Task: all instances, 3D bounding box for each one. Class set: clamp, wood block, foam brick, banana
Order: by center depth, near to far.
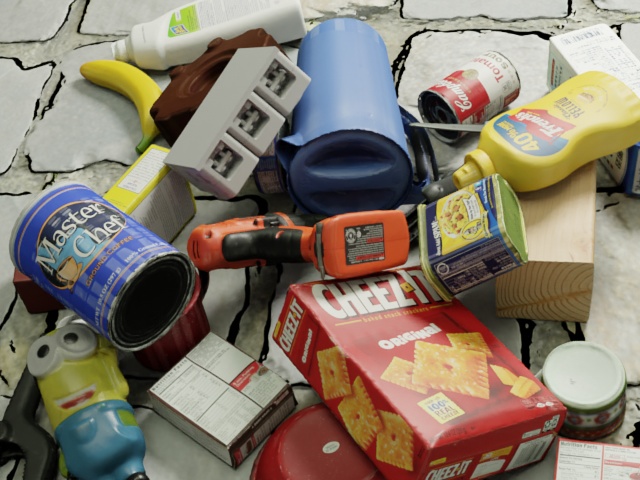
[{"bbox_3d":[-0.312,0.191,1.002,0.164,0.036,0.210,-20,47,-7],"label":"clamp"},{"bbox_3d":[0.229,-0.027,1.067,0.091,0.090,0.206,3,49,13],"label":"wood block"},{"bbox_3d":[0.132,-0.045,1.115,0.171,0.120,0.039,-30,82,-43],"label":"clamp"},{"bbox_3d":[-0.290,0.031,1.136,0.051,0.053,0.078,-9,45,2],"label":"foam brick"},{"bbox_3d":[-0.239,-0.184,1.337,0.069,0.037,0.198,-27,48,-15],"label":"banana"}]

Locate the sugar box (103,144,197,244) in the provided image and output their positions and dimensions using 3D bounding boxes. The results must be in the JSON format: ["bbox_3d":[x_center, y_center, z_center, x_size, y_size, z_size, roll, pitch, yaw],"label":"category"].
[{"bbox_3d":[-0.204,-0.009,1.130,0.048,0.093,0.176,20,54,28],"label":"sugar box"}]

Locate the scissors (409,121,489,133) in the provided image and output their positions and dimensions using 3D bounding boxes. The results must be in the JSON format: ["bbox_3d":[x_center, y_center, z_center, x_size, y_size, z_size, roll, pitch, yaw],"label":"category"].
[{"bbox_3d":[0.196,-0.131,1.182,0.201,0.016,0.096,11,37,-4],"label":"scissors"}]

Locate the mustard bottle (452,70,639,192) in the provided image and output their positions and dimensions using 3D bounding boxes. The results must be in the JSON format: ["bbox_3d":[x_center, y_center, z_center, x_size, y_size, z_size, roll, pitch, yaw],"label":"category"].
[{"bbox_3d":[0.213,-0.095,1.030,0.191,0.058,0.096,-26,46,-12],"label":"mustard bottle"}]

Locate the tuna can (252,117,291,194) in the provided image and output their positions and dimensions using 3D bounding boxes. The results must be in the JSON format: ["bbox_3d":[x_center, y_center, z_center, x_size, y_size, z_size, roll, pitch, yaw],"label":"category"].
[{"bbox_3d":[-0.052,-0.094,1.185,0.034,0.086,0.086,-4,47,10],"label":"tuna can"}]

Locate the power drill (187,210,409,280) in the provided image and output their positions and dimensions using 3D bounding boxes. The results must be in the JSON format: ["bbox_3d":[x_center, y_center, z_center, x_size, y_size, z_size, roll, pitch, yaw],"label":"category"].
[{"bbox_3d":[-0.007,0.001,1.029,0.184,0.057,0.188,-11,7,-43],"label":"power drill"}]

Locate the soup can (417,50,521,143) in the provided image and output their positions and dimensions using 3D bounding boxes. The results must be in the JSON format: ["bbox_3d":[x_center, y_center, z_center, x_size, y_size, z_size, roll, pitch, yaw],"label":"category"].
[{"bbox_3d":[0.171,-0.165,1.222,0.102,0.068,0.069,-34,50,-21],"label":"soup can"}]

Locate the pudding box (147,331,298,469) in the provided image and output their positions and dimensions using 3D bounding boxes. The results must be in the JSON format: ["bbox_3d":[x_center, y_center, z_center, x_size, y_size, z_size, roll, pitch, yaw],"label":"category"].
[{"bbox_3d":[-0.092,0.147,1.000,0.114,0.039,0.090,28,58,33],"label":"pudding box"}]

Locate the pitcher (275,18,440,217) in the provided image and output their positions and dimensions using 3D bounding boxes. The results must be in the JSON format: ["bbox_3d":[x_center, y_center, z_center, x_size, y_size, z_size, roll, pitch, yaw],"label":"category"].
[{"bbox_3d":[0.039,-0.137,1.192,0.145,0.149,0.243,-18,41,15],"label":"pitcher"}]

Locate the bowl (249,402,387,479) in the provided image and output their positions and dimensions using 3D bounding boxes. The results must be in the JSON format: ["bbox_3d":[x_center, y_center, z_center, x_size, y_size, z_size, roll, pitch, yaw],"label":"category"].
[{"bbox_3d":[0.013,0.196,0.924,0.162,0.055,0.162,-5,46,5],"label":"bowl"}]

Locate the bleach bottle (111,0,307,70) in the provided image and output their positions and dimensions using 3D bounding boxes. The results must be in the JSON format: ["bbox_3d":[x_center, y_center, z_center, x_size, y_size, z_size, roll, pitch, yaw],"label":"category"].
[{"bbox_3d":[-0.148,-0.279,1.394,0.251,0.068,0.102,-14,46,0],"label":"bleach bottle"}]

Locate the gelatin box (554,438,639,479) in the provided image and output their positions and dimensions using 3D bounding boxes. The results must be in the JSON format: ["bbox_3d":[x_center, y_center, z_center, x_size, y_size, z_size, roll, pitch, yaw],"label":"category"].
[{"bbox_3d":[0.231,0.212,0.885,0.073,0.030,0.089,3,48,15],"label":"gelatin box"}]

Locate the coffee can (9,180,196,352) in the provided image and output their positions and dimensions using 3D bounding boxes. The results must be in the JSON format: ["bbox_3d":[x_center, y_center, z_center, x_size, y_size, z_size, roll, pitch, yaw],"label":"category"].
[{"bbox_3d":[-0.198,0.022,0.972,0.140,0.103,0.102,32,60,28],"label":"coffee can"}]

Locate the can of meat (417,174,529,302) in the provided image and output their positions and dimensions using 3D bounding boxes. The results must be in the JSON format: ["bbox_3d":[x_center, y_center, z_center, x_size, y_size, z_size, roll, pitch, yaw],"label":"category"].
[{"bbox_3d":[0.140,-0.005,0.975,0.084,0.057,0.102,-26,36,24],"label":"can of meat"}]

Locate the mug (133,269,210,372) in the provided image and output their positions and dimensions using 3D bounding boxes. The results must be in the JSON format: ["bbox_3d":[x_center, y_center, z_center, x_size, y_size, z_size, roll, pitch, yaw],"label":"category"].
[{"bbox_3d":[-0.148,0.067,1.054,0.093,0.081,0.117,19,54,26],"label":"mug"}]

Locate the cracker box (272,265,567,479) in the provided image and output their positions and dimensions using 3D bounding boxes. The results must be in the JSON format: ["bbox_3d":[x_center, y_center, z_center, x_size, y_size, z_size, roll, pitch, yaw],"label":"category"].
[{"bbox_3d":[0.084,0.114,0.932,0.163,0.072,0.214,-7,39,-36],"label":"cracker box"}]
